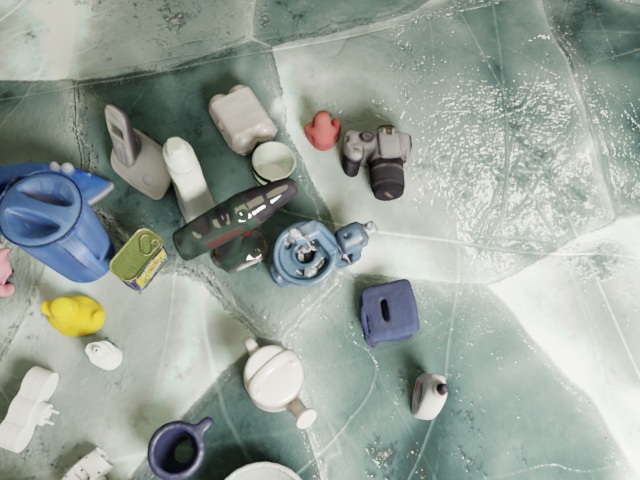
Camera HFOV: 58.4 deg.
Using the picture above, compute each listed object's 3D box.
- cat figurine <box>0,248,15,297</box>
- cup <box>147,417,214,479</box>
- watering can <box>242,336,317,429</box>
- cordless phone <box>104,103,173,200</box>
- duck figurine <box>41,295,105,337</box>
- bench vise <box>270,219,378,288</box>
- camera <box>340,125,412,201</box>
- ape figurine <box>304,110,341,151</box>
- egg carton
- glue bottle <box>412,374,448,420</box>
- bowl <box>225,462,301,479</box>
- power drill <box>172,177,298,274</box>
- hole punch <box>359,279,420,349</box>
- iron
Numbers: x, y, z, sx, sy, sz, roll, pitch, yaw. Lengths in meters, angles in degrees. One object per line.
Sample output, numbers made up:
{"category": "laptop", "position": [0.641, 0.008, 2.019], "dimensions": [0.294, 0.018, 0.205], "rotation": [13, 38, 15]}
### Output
{"category": "cat figurine", "position": [-0.607, 0.061, 1.024], "dimensions": [0.128, 0.118, 0.067], "rotation": [-16, 70, -9]}
{"category": "cup", "position": [-0.221, 0.341, 0.952], "dimensions": [0.118, 0.095, 0.091], "rotation": [-42, 76, -17]}
{"category": "watering can", "position": [-0.070, 0.231, 0.950], "dimensions": [0.172, 0.194, 0.101], "rotation": [29, 70, 8]}
{"category": "cordless phone", "position": [-0.345, -0.171, 1.093], "dimensions": [0.147, 0.185, 0.094], "rotation": [33, 71, 9]}
{"category": "duck figurine", "position": [-0.444, 0.129, 1.025], "dimensions": [0.104, 0.086, 0.077], "rotation": [9, 69, 0]}
{"category": "bench vise", "position": [0.002, -0.005, 1.031], "dimensions": [0.208, 0.220, 0.121], "rotation": [-39, 76, -16]}
{"category": "camera", "position": [0.119, -0.155, 1.160], "dimensions": [0.143, 0.101, 0.137], "rotation": [-2, 69, -4]}
{"category": "ape figurine", "position": [0.006, -0.235, 1.189], "dimensions": [0.078, 0.092, 0.076], "rotation": [5, 69, -1]}
{"category": "egg carton", "position": [-0.164, -0.252, 1.197], "dimensions": [0.107, 0.069, 0.150], "rotation": [-30, 73, -14]}
{"category": "glue bottle", "position": [0.190, 0.258, 0.966], "dimensions": [0.037, 0.173, 0.078], "rotation": [8, 69, 0]}
{"category": "bowl", "position": [-0.094, 0.449, 0.928], "dimensions": [0.167, 0.075, 0.167], "rotation": [1, 69, -3]}
{"category": "power drill", "position": [-0.145, -0.019, 1.034], "dimensions": [0.230, 0.208, 0.075], "rotation": [-26, 72, -12]}
{"category": "hole punch", "position": [0.125, 0.135, 1.054], "dimensions": [0.101, 0.091, 0.108], "rotation": [-7, 69, -6]}
{"category": "iron", "position": [-0.538, -0.108, 1.081], "dimensions": [0.258, 0.141, 0.118], "rotation": [-13, 70, -8]}
